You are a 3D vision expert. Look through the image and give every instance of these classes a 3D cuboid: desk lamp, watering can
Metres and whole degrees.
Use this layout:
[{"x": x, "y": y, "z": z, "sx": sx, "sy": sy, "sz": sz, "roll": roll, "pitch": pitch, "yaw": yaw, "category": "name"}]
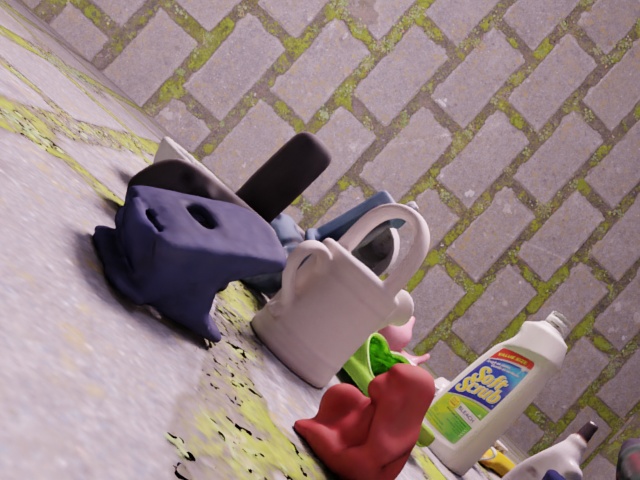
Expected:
[{"x": 0.056, "y": 0.050, "z": 1.012, "sx": 0.117, "sy": 0.213, "sz": 0.204, "roll": 42, "pitch": 0, "yaw": 15, "category": "desk lamp"}, {"x": 0.034, "y": 0.046, "z": 0.584, "sx": 0.100, "sy": 0.194, "sz": 0.173, "roll": 42, "pitch": 0, "yaw": 25, "category": "watering can"}]

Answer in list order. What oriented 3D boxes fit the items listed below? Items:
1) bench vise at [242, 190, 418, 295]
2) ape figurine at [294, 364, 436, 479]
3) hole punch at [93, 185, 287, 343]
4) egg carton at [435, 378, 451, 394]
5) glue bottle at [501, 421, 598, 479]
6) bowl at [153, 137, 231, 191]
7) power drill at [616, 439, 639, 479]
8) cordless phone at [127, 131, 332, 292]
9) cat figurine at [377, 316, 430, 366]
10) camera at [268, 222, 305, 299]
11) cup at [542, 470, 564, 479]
[{"x": 0.004, "y": 0.000, "z": 0.722, "sx": 0.207, "sy": 0.219, "sz": 0.122, "roll": 42, "pitch": 0, "yaw": 16, "category": "bench vise"}, {"x": 0.040, "y": 0.122, "z": 0.392, "sx": 0.076, "sy": 0.092, "sz": 0.077, "roll": 42, "pitch": 0, "yaw": -11, "category": "ape figurine"}, {"x": -0.091, "y": 0.003, "z": 0.404, "sx": 0.101, "sy": 0.091, "sz": 0.108, "roll": 42, "pitch": 0, "yaw": -40, "category": "hole punch"}, {"x": 0.262, "y": 0.335, "z": 1.153, "sx": 0.107, "sy": 0.069, "sz": 0.151, "roll": 42, "pitch": 0, "yaw": 27, "category": "egg carton"}, {"x": 0.305, "y": 0.306, "z": 0.754, "sx": 0.037, "sy": 0.173, "sz": 0.078, "roll": 42, "pitch": 0, "yaw": -33, "category": "glue bottle"}, {"x": -0.163, "y": -0.054, "z": 0.757, "sx": 0.167, "sy": 0.074, "sz": 0.167, "roll": 42, "pitch": 0, "yaw": 0, "category": "bowl"}, {"x": 0.383, "y": 0.354, "z": 0.748, "sx": 0.075, "sy": 0.208, "sz": 0.230, "roll": 42, "pitch": 0, "yaw": 15, "category": "power drill"}, {"x": -0.086, "y": -0.057, "z": 0.576, "sx": 0.148, "sy": 0.185, "sz": 0.093, "roll": 42, "pitch": 0, "yaw": -42, "category": "cordless phone"}, {"x": 0.149, "y": 0.199, "z": 1.077, "sx": 0.128, "sy": 0.117, "sz": 0.067, "roll": 42, "pitch": 0, "yaw": -4, "category": "cat figurine"}, {"x": -0.046, "y": 0.034, "z": 0.871, "sx": 0.142, "sy": 0.101, "sz": 0.137, "roll": 43, "pitch": 0, "yaw": 36, "category": "camera"}, {"x": 0.265, "y": 0.323, "z": 0.632, "sx": 0.091, "sy": 0.095, "sz": 0.118, "roll": 42, "pitch": 0, "yaw": 15, "category": "cup"}]
